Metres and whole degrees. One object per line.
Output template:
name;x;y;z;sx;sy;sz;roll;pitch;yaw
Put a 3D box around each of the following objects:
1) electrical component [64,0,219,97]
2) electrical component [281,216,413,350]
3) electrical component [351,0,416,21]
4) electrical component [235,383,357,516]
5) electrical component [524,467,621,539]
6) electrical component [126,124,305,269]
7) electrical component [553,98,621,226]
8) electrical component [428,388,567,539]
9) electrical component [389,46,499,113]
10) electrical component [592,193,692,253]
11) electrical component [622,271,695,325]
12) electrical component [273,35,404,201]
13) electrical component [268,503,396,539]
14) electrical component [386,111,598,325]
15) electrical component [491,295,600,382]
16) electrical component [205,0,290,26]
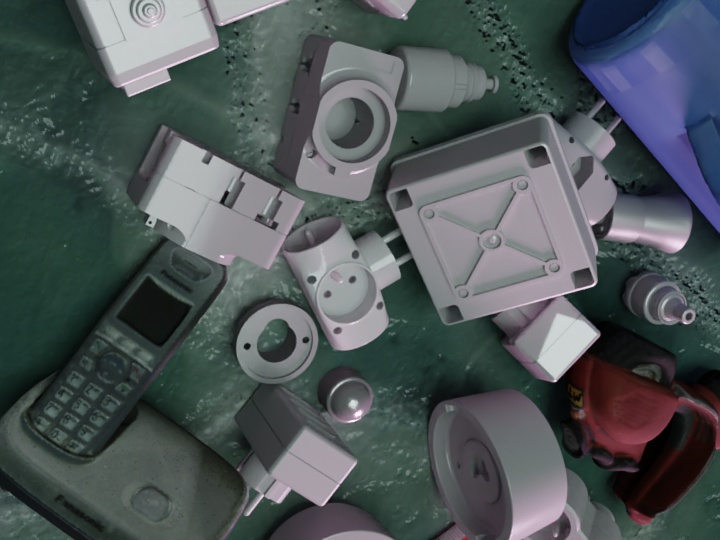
electrical component;-0.118;-0.134;0.581;0.062;0.096;0.061;-25;114;-12
electrical component;0.000;0.000;0.700;0.079;0.044;0.077;-30;115;-10
electrical component;0.021;-0.205;0.633;0.061;0.062;0.096;35;91;-27
electrical component;-0.054;0.124;0.696;0.047;0.083;0.075;38;90;-27
electrical component;0.174;0.202;0.825;0.052;0.073;0.138;-34;100;32
electrical component;-0.089;-0.040;0.648;0.089;0.050;0.055;26;96;-26
electrical component;0.147;-0.081;0.734;0.077;0.043;0.079;40;89;-27
electrical component;0.101;0.135;0.752;0.060;0.108;0.108;-14;111;-24
electrical component;0.051;-0.120;0.685;0.078;0.040;0.040;0;107;-22
electrical component;0.198;-0.036;0.771;0.065;0.044;0.044;4;105;-18
electrical component;0.222;0.024;0.787;0.035;0.061;0.035;-7;109;-20
electrical component;-0.013;-0.093;0.659;0.050;0.056;0.089;10;102;-24
electrical component;-0.021;0.215;0.752;0.108;0.060;0.108;-6;109;-19
electrical component;0.086;-0.032;0.693;0.109;0.056;0.108;-17;116;19
electrical component;0.119;0.035;0.752;0.077;0.065;0.047;44;87;2
electrical component;-0.078;-0.182;0.599;0.047;0.066;0.076;-24;114;-13
